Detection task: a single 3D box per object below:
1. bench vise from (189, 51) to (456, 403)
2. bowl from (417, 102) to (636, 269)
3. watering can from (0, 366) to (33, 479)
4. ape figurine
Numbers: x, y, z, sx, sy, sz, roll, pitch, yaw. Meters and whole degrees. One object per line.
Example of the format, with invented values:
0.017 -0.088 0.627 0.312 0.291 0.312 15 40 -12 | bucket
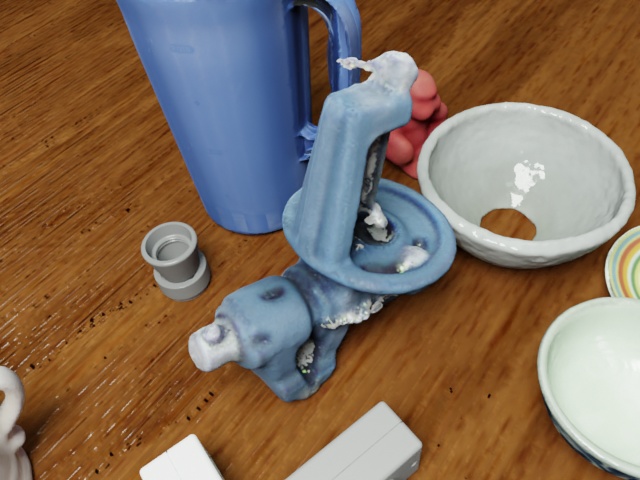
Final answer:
0.013 0.006 0.365 0.121 0.220 0.208 24 58 23 | bench vise
0.162 -0.035 0.477 0.167 0.075 0.167 -2 51 3 | bowl
-0.256 0.126 0.311 0.100 0.194 0.173 21 56 21 | watering can
0.088 -0.116 0.538 0.078 0.092 0.076 -26 54 -14 | ape figurine
